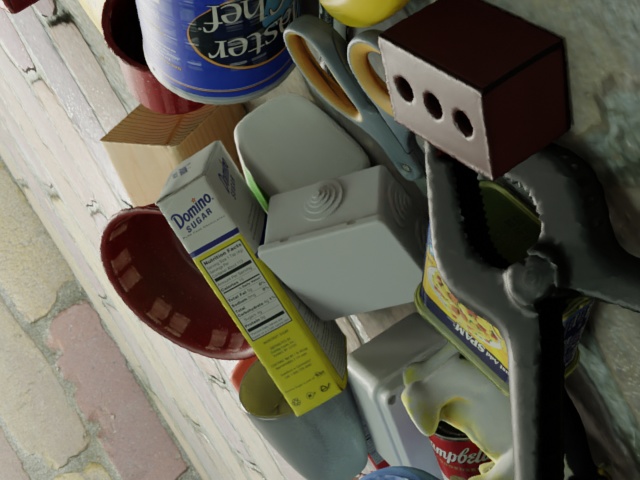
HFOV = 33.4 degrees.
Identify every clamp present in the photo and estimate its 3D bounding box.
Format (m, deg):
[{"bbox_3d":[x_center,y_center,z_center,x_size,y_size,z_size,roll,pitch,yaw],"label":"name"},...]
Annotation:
[{"bbox_3d":[0.119,0.017,0.503,0.165,0.036,0.210,-38,64,32],"label":"clamp"}]

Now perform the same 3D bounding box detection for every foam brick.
[{"bbox_3d":[0.073,-0.075,0.507,0.078,0.051,0.053,39,155,45],"label":"foam brick"}]

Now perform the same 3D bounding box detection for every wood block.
[{"bbox_3d":[-0.093,-0.024,0.930,0.090,0.090,0.206,7,133,35],"label":"wood block"}]

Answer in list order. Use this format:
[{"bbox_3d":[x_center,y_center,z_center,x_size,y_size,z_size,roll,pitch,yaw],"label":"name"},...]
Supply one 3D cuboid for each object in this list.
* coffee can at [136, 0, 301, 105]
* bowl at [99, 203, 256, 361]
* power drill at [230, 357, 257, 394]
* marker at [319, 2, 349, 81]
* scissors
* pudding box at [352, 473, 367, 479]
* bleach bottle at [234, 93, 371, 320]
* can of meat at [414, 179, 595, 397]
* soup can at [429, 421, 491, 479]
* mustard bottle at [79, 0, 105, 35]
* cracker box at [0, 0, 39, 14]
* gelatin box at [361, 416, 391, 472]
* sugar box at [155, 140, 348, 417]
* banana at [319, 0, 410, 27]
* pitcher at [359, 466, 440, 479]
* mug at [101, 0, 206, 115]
[{"bbox_3d":[-0.061,-0.162,0.626,0.103,0.102,0.140,49,161,23],"label":"coffee can"},{"bbox_3d":[-0.095,0.022,0.856,0.162,0.055,0.162,18,137,18],"label":"bowl"},{"bbox_3d":[-0.018,0.136,1.000,0.184,0.057,0.187,50,-171,15],"label":"power drill"},{"bbox_3d":[0.008,-0.131,0.633,0.020,0.020,0.121,49,161,23],"label":"marker"},{"bbox_3d":[0.058,-0.051,0.599,0.201,0.016,0.096,46,159,-21],"label":"scissors"},{"bbox_3d":[0.067,0.244,0.917,0.113,0.039,0.090,38,166,-4],"label":"pudding box"},{"bbox_3d":[-0.005,0.001,0.830,0.103,0.068,0.251,47,162,28],"label":"bleach bottle"},{"bbox_3d":[0.102,0.027,0.596,0.102,0.057,0.084,44,156,27],"label":"can of meat"},{"bbox_3d":[0.115,0.148,0.755,0.069,0.068,0.102,34,152,50],"label":"soup can"},{"bbox_3d":[-0.193,-0.234,0.918,0.192,0.058,0.096,53,162,12],"label":"mustard bottle"},{"bbox_3d":[-0.182,-0.235,0.717,0.214,0.164,0.072,33,152,53],"label":"cracker box"},{"bbox_3d":[0.051,0.139,0.898,0.089,0.073,0.030,56,163,1],"label":"gelatin box"},{"bbox_3d":[-0.043,0.024,0.726,0.176,0.048,0.093,56,-169,-15],"label":"sugar box"},{"bbox_3d":[0.025,-0.150,0.502,0.069,0.037,0.198,27,159,-1],"label":"banana"},{"bbox_3d":[0.112,0.248,0.697,0.149,0.145,0.242,-18,137,36],"label":"pitcher"},{"bbox_3d":[-0.103,-0.145,0.813,0.117,0.093,0.081,16,160,5],"label":"mug"}]
